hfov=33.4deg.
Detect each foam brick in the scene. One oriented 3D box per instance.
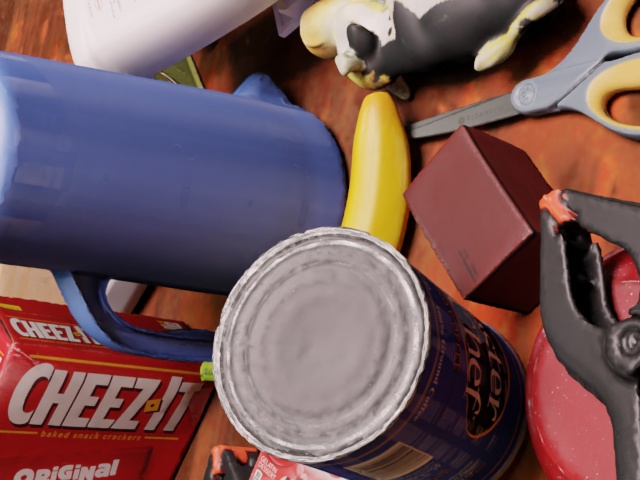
[{"bbox_3d":[0.089,-0.010,0.544,0.053,0.051,0.078,-49,48,28],"label":"foam brick"}]

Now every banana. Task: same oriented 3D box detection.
[{"bbox_3d":[0.009,0.013,0.615,0.198,0.069,0.037,-59,14,0],"label":"banana"}]

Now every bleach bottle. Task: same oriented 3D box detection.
[{"bbox_3d":[-0.039,-0.176,0.618,0.251,0.068,0.102,-19,73,30],"label":"bleach bottle"}]

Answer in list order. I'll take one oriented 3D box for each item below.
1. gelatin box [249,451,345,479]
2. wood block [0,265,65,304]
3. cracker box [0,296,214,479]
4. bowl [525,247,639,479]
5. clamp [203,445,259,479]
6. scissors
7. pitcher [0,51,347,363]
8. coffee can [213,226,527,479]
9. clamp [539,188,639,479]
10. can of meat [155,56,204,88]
[{"bbox_3d":[0.004,0.128,0.614,0.089,0.030,0.073,31,101,46],"label":"gelatin box"},{"bbox_3d":[-0.242,0.023,0.866,0.091,0.090,0.206,2,81,47],"label":"wood block"},{"bbox_3d":[-0.179,0.152,0.708,0.072,0.163,0.214,38,108,43],"label":"cracker box"},{"bbox_3d":[0.145,0.067,0.461,0.162,0.055,0.162,-16,68,44],"label":"bowl"},{"bbox_3d":[-0.044,0.227,0.631,0.165,0.036,0.210,-20,63,53],"label":"clamp"},{"bbox_3d":[0.121,-0.093,0.558,0.202,0.016,0.096,10,86,48],"label":"scissors"},{"bbox_3d":[-0.109,-0.024,0.620,0.145,0.242,0.149,-51,55,26],"label":"pitcher"},{"bbox_3d":[0.029,0.065,0.503,0.103,0.140,0.103,-11,66,25],"label":"coffee can"},{"bbox_3d":[0.138,0.040,0.402,0.120,0.039,0.171,-38,53,32],"label":"clamp"},{"bbox_3d":[-0.137,-0.104,0.811,0.084,0.057,0.102,-48,48,31],"label":"can of meat"}]
